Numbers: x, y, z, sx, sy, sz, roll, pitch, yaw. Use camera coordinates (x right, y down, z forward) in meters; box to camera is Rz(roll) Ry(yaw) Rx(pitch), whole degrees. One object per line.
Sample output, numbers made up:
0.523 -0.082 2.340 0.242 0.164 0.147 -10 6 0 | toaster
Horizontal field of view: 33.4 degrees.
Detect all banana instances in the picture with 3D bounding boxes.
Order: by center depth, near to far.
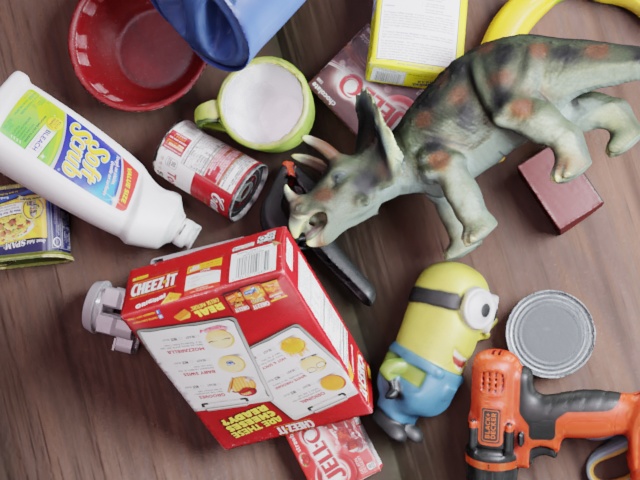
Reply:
0.191 -0.178 1.075 0.070 0.037 0.198 25 91 12 | banana

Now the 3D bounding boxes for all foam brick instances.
0.236 -0.052 1.048 0.051 0.053 0.078 -33 80 7 | foam brick

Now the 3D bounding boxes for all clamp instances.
-0.007 0.001 1.089 0.120 0.039 0.171 2 71 -14 | clamp

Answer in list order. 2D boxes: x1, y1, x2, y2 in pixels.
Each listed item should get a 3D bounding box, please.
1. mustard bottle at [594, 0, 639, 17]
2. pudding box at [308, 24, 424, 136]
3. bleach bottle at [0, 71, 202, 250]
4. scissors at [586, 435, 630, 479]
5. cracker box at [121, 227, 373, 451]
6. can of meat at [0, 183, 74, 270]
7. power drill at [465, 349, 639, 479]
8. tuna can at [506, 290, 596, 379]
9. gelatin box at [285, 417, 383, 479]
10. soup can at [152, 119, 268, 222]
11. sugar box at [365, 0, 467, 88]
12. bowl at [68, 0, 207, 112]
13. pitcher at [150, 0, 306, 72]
0.301 -0.276 1.050 0.192 0.058 0.096 31 92 12 | mustard bottle
0.058 -0.150 1.097 0.090 0.039 0.113 -44 79 4 | pudding box
-0.235 -0.070 1.117 0.251 0.068 0.102 30 57 -3 | bleach bottle
0.330 0.158 1.031 0.202 0.016 0.096 -40 81 6 | scissors
-0.064 0.097 1.014 0.164 0.213 0.072 -17 41 16 | cracker box
-0.321 -0.015 1.153 0.102 0.057 0.084 -6 82 10 | can of meat
0.231 0.200 1.008 0.188 0.057 0.184 3 103 16 | power drill
0.226 0.092 1.048 0.086 0.033 0.086 -1 85 11 | tuna can
0.012 0.208 1.082 0.073 0.030 0.089 -28 80 8 | gelatin box
-0.114 -0.074 1.111 0.102 0.068 0.068 32 92 12 | soup can
0.100 -0.241 1.070 0.093 0.048 0.176 8 72 -3 | sugar box
-0.184 -0.212 1.142 0.162 0.055 0.162 -1 85 11 | bowl
-0.042 -0.291 1.042 0.149 0.145 0.242 28 65 31 | pitcher
